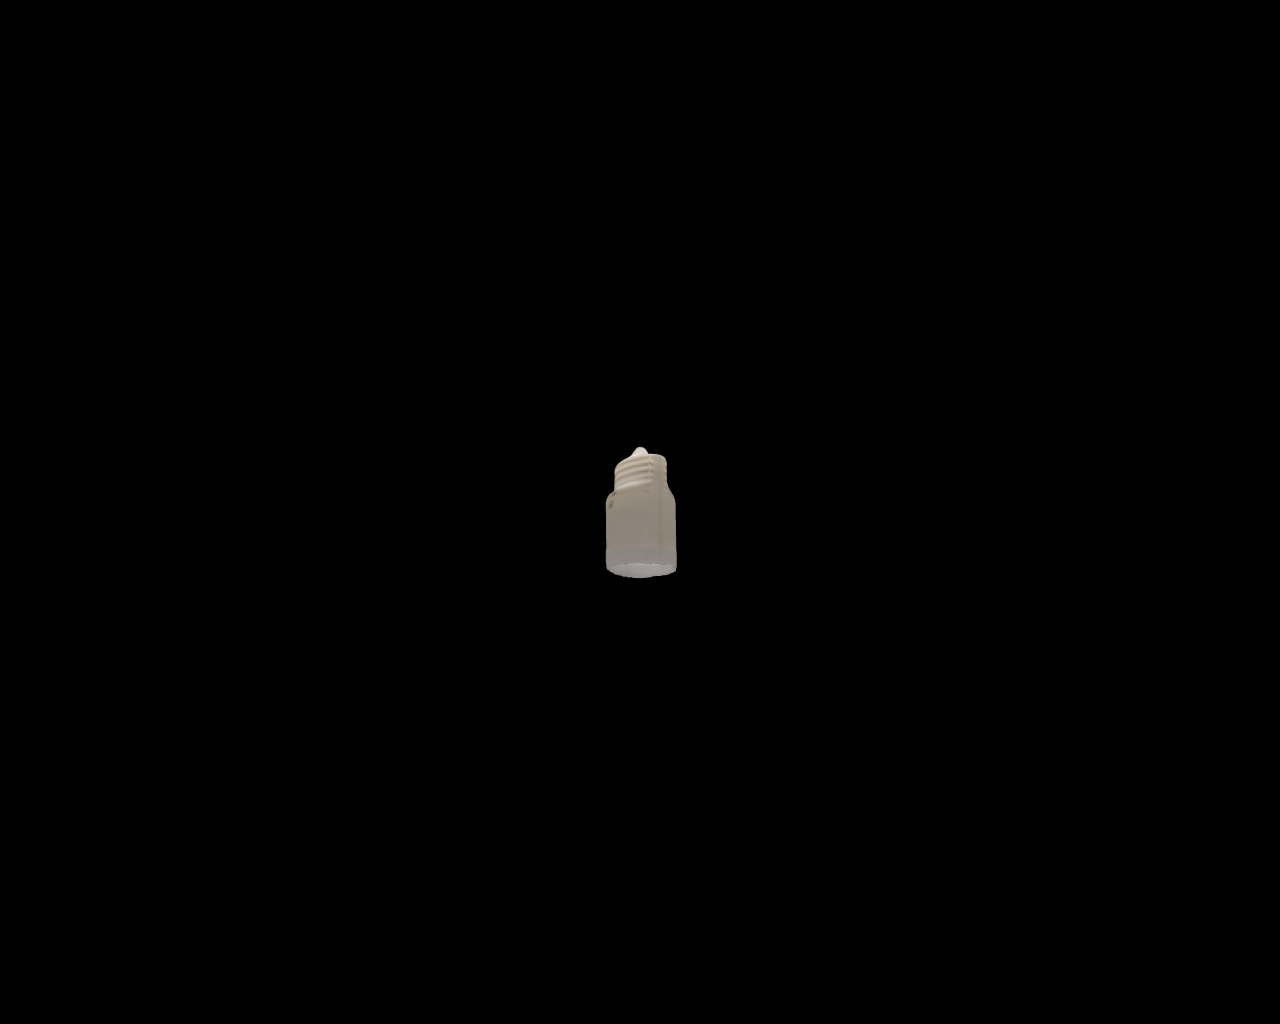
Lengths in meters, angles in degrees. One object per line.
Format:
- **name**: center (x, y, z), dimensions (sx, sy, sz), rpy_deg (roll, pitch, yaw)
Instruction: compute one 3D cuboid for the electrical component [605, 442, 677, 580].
- **electrical component**: center (0.001, -0.003, 0.650), dimensions (0.043, 0.081, 0.043), rpy_deg (0, -15, 0)
